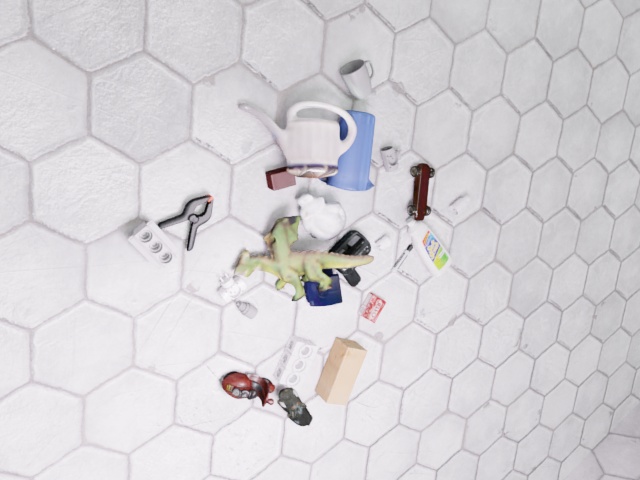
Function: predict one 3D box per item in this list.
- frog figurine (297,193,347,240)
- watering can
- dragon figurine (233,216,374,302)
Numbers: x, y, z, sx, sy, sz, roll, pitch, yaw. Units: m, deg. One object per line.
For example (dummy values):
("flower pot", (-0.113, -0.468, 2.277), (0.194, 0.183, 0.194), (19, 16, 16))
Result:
("frog figurine", (0.005, -0.081, 1.600), (0.137, 0.125, 0.156), (-27, 129, 1))
("watering can", (-0.062, -0.292, 1.490), (0.348, 0.104, 0.224), (0, 91, -12))
("dragon figurine", (-0.060, 0.039, 1.560), (0.410, 0.124, 0.239), (-23, 112, -1))
